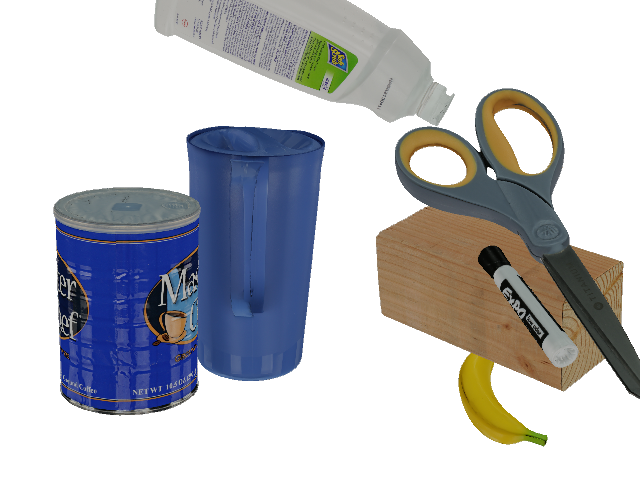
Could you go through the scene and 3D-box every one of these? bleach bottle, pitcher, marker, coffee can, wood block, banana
[{"bbox_3d":[-0.011,-0.160,0.868,0.251,0.068,0.103,29,-35,5],"label":"bleach bottle"},{"bbox_3d":[-0.068,0.014,1.050,0.148,0.243,0.145,-14,24,-41],"label":"pitcher"},{"bbox_3d":[0.138,0.041,0.724,0.020,0.020,0.121,0,33,-20],"label":"marker"},{"bbox_3d":[-0.139,0.041,0.775,0.103,0.140,0.103,2,17,-1],"label":"coffee can"},{"bbox_3d":[0.157,0.044,0.962,0.090,0.090,0.206,-27,34,-36],"label":"wood block"},{"bbox_3d":[0.192,0.178,1.222,0.069,0.037,0.198,10,24,-15],"label":"banana"}]

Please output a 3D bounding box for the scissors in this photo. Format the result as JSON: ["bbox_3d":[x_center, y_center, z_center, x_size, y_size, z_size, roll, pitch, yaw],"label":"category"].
[{"bbox_3d":[0.088,-0.003,0.511,0.096,0.201,0.016,-7,-43,6],"label":"scissors"}]
